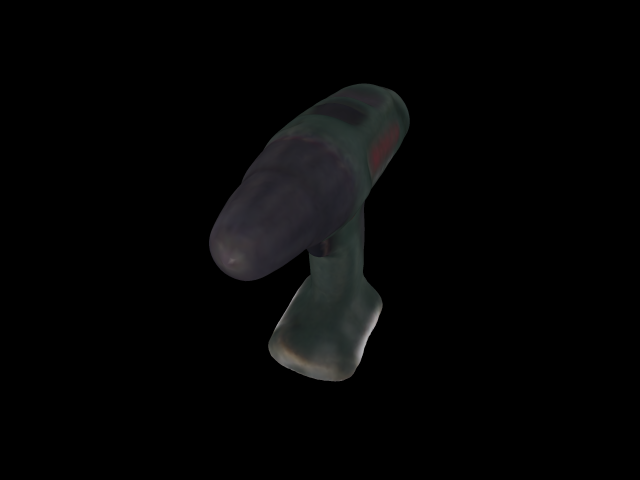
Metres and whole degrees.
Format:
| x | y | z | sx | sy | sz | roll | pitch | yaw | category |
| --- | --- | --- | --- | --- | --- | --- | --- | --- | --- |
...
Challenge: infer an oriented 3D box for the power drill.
| x | y | z | sx | sy | sz | roll | pitch | yaw | category |
| --- | --- | --- | --- | --- | --- | --- | --- | --- | --- |
| 0.004 | 0.001 | 0.400 | 0.075 | 0.208 | 0.230 | 15 | 46 | 15 | power drill |
